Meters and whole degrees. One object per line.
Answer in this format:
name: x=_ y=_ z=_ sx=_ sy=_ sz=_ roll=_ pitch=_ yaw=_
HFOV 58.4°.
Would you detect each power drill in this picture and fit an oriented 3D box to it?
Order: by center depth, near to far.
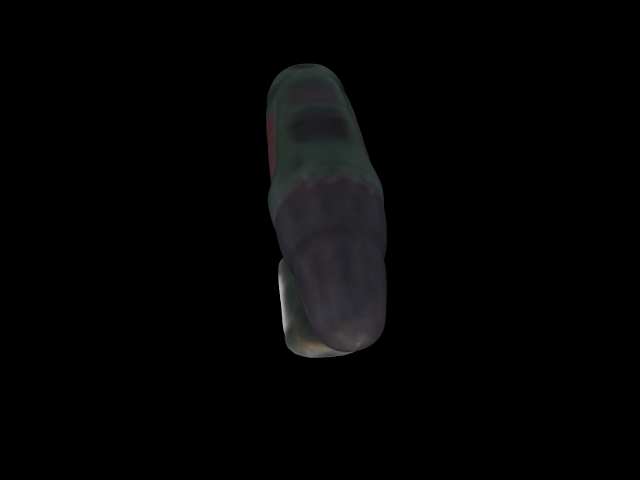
power drill: x=0.004 y=0.001 z=0.400 sx=0.075 sy=0.208 sz=0.229 roll=-7 pitch=58 yaw=-4
